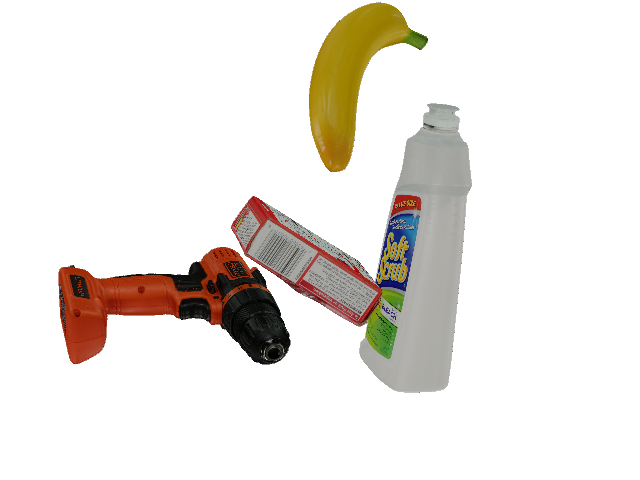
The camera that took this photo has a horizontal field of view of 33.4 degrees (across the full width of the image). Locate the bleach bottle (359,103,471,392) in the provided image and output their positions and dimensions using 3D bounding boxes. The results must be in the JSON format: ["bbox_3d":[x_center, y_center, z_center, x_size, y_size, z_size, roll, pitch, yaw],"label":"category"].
[{"bbox_3d":[0.089,0.003,0.951,0.068,0.251,0.103,0,18,-18],"label":"bleach bottle"}]

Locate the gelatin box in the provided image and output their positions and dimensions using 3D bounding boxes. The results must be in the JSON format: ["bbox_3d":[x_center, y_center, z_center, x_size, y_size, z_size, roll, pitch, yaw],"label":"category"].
[{"bbox_3d":[-0.010,0.012,0.668,0.089,0.030,0.073,33,5,-16],"label":"gelatin box"}]

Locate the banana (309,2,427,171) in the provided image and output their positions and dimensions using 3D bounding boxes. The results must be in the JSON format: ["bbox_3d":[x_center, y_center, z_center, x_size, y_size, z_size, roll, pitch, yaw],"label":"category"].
[{"bbox_3d":[0.029,-0.131,0.815,0.069,0.197,0.037,38,-42,-5],"label":"banana"}]

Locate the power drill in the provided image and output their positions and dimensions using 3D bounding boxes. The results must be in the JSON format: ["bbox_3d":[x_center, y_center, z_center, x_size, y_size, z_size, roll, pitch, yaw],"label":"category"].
[{"bbox_3d":[-0.133,0.065,0.949,0.187,0.057,0.185,-3,22,-20],"label":"power drill"}]
